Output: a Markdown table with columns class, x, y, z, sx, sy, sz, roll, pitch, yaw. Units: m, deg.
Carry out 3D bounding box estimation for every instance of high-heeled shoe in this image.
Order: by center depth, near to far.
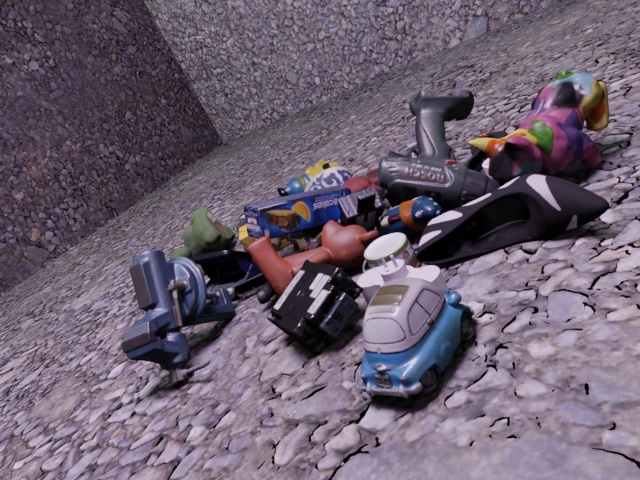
| class | x | y | z | sx | sy | sz | roll | pitch | yaw |
| --- | --- | --- | --- | --- | --- | --- | --- | --- | --- |
| high-heeled shoe | 0.243 | -0.015 | 0.729 | 0.145 | 0.086 | 0.249 | -40 | 17 | -24 |

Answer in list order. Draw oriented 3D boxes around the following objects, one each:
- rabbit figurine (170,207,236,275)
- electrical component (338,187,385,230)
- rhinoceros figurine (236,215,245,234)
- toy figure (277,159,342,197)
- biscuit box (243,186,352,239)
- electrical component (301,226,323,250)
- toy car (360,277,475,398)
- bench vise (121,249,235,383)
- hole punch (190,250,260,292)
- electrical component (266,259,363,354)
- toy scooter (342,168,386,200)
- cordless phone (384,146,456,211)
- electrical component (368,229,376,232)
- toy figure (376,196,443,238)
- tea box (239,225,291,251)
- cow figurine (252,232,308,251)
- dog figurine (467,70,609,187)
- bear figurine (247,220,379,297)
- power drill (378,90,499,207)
| class | x | y | z | sx | sy | sz | roll | pitch | yaw |
| --- | --- | --- | --- | --- | --- | --- | --- | --- | --- |
| rabbit figurine | -0.303 | 0.031 | 1.336 | 0.170 | 0.121 | 0.159 | -44 | 25 | 10 |
| electrical component | 0.070 | -0.057 | 0.934 | 0.075 | 0.119 | 0.048 | -22 | 60 | -7 |
| rhinoceros figurine | -0.118 | -0.056 | 1.315 | 0.190 | 0.073 | 0.112 | -25 | 21 | 8 |
| toy figure | -0.015 | -0.138 | 1.377 | 0.180 | 0.082 | 0.089 | -25 | 38 | -13 |
| biscuit box | -0.034 | -0.052 | 0.980 | 0.203 | 0.059 | 0.063 | -16 | 15 | -30 |
| electrical component | -0.002 | -0.002 | 1.017 | 0.045 | 0.078 | 0.102 | -31 | 19 | 5 |
| toy car | 0.097 | 0.097 | 0.606 | 0.109 | 0.102 | 0.162 | -9 | 25 | 45 |
| bench vise | -0.220 | 0.121 | 0.908 | 0.129 | 0.224 | 0.240 | -37 | -19 | 25 |
| hole punch | -0.190 | 0.070 | 1.098 | 0.142 | 0.092 | 0.115 | -15 | -8 | 28 |
| electrical component | -0.005 | 0.093 | 0.767 | 0.115 | 0.058 | 0.134 | -56 | 26 | -10 |
| toy scooter | 0.125 | -0.104 | 1.119 | 0.184 | 0.075 | 0.135 | -23 | 21 | 1 |
| cordless phone | 0.216 | -0.110 | 0.967 | 0.184 | 0.088 | 0.146 | -8 | 51 | 25 |
| electrical component | 0.085 | -0.008 | 1.002 | 0.094 | 0.021 | 0.063 | -26 | 19 | 7 |
| toy figure | 0.147 | -0.036 | 0.883 | 0.064 | 0.058 | 0.154 | -26 | -4 | -30 |
| tea box | -0.096 | -0.026 | 1.218 | 0.170 | 0.068 | 0.098 | -29 | 20 | 0 |
| cow figurine | -0.050 | -0.039 | 1.105 | 0.195 | 0.127 | 0.085 | -30 | 16 | -12 |
| dog figurine | 0.326 | -0.164 | 0.807 | 0.219 | 0.191 | 0.109 | -4 | 12 | -34 |
| bear figurine | -0.007 | 0.017 | 0.908 | 0.196 | 0.132 | 0.120 | -36 | -8 | -5 |
| power drill | 0.220 | -0.149 | 0.908 | 0.232 | 0.086 | 0.207 | 3 | 70 | 13 |
